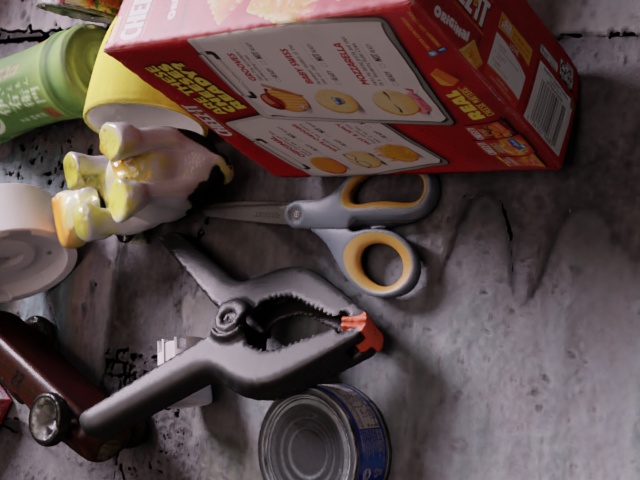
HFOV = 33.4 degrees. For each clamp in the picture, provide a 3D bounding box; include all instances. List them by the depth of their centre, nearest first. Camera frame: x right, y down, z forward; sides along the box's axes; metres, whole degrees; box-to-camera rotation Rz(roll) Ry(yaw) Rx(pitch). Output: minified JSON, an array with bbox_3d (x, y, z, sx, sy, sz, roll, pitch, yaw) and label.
[{"bbox_3d":[-0.054,0.052,0.710,0.210,0.036,0.164,-9,51,28],"label":"clamp"}]

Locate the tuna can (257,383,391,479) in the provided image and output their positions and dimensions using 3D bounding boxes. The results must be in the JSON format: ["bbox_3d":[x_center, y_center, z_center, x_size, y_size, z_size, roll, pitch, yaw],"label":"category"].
[{"bbox_3d":[0.001,0.134,0.678,0.086,0.033,0.086,-4,83,40],"label":"tuna can"}]

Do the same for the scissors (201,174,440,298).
[{"bbox_3d":[-0.005,0.001,0.705,0.202,0.016,0.096,-15,76,39],"label":"scissors"}]

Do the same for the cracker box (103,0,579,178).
[{"bbox_3d":[0.013,-0.102,0.598,0.214,0.164,0.072,2,67,40],"label":"cracker box"}]

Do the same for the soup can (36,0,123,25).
[{"bbox_3d":[-0.181,-0.227,0.841,0.069,0.068,0.102,13,94,40],"label":"soup can"}]

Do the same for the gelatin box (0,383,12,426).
[{"bbox_3d":[-0.318,0.144,0.950,0.089,0.030,0.073,43,113,34],"label":"gelatin box"}]
